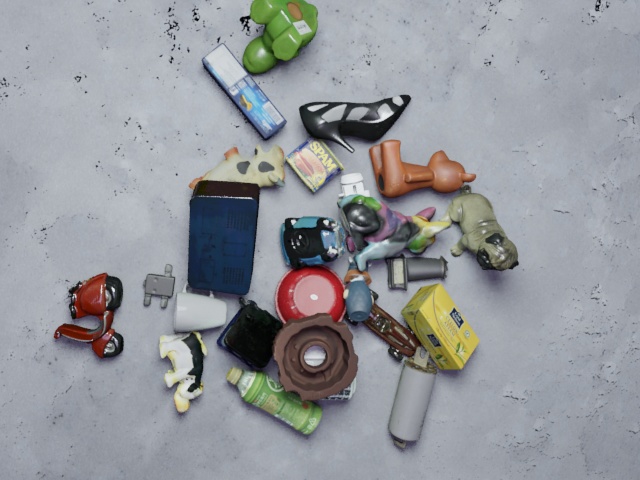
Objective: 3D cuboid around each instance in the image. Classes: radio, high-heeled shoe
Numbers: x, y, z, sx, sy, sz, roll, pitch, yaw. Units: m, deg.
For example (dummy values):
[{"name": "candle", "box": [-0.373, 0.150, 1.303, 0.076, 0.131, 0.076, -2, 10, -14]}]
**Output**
[{"name": "radio", "box": [-0.195, -0.003, 1.080, 0.131, 0.073, 0.229, 6, 119, -6]}, {"name": "high-heeled shoe", "box": [0.074, -0.272, 1.119, 0.145, 0.086, 0.249, 43, 58, 8]}]

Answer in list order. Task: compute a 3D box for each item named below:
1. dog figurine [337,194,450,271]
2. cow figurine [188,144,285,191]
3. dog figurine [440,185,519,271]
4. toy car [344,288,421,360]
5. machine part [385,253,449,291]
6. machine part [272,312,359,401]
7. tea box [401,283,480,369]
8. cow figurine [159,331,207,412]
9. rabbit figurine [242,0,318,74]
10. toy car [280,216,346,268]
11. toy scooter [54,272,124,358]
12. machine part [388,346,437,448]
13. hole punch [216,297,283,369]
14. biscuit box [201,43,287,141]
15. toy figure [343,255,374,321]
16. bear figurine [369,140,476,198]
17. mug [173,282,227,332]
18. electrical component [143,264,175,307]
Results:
[{"name": "dog figurine", "box": [0.159, -0.036, 1.139, 0.219, 0.109, 0.191, -19, 124, -8]}, {"name": "cow figurine", "box": [-0.156, -0.128, 1.106, 0.195, 0.085, 0.127, -38, 102, 1]}, {"name": "dog figurine", "box": [0.347, -0.029, 1.131, 0.121, 0.190, 0.172, -23, 97, -5]}, {"name": "toy car", "box": [0.144, 0.190, 1.200, 0.202, 0.053, 0.089, 40, 87, -9]}, {"name": "machine part", "box": [0.217, 0.068, 1.203, 0.139, 0.039, 0.084, -7, 89, -5]}, {"name": "machine part", "box": [-0.010, 0.232, 1.083, 0.179, 0.056, 0.179, 0, 92, -8]}, {"name": "tea box", "box": [0.267, 0.192, 1.189, 0.169, 0.068, 0.098, 53, 56, -10]}, {"name": "cow figurine", "box": [-0.282, 0.278, 1.147, 0.098, 0.068, 0.167, -13, 99, -12]}, {"name": "rabbit figurine", "box": [-0.091, -0.403, 1.062, 0.121, 0.170, 0.159, 49, 47, -12]}, {"name": "toy car", "box": [-0.002, -0.003, 1.128, 0.103, 0.162, 0.109, -14, 94, -51]}, {"name": "toy scooter", "box": [-0.477, 0.155, 1.103, 0.135, 0.075, 0.183, 2, 101, -7]}, {"name": "machine part", "box": [0.207, 0.356, 1.204, 0.079, 0.079, 0.243, 10, 101, -9]}, {"name": "hole punch", "box": [-0.148, 0.206, 1.154, 0.142, 0.092, 0.116, 37, 61, -7]}, {"name": "biscuit box", "box": [-0.153, -0.298, 1.098, 0.059, 0.063, 0.202, -40, 100, -2]}, {"name": "toy figure", "box": [0.080, 0.098, 1.151, 0.058, 0.154, 0.064, -28, 131, 30]}, {"name": "bear figurine", "box": [0.218, -0.155, 1.137, 0.196, 0.120, 0.131, -12, 94, -8]}, {"name": "mug", "box": [-0.251, 0.142, 1.134, 0.107, 0.081, 0.109, 7, 73, -18]}, {"name": "electrical component", "box": [-0.342, 0.095, 1.138, 0.063, 0.021, 0.094, 10, 96, -8]}]
